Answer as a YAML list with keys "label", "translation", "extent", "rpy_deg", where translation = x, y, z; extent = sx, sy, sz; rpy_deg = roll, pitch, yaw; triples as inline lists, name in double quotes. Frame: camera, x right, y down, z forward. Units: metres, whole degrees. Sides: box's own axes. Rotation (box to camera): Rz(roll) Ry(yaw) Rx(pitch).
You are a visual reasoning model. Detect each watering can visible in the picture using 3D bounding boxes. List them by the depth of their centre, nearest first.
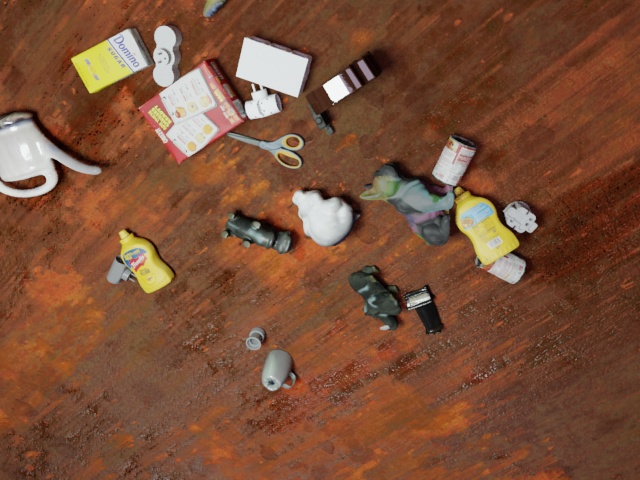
- label: "watering can"
  translation: [-0.747, -0.230, 1.346]
  extent: [0.346, 0.106, 0.221]
  rpy_deg: [-10, 110, 15]

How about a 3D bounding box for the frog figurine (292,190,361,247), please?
- label: "frog figurine"
  translation: [0.004, -0.064, 1.273]
  extent: [0.158, 0.126, 0.135]
  rpy_deg: [38, 135, -20]

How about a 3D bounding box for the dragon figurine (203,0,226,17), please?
- label: "dragon figurine"
  translation: [-0.143, -0.659, 1.063]
  extent: [0.407, 0.123, 0.243]
  rpy_deg: [-15, 90, 34]
